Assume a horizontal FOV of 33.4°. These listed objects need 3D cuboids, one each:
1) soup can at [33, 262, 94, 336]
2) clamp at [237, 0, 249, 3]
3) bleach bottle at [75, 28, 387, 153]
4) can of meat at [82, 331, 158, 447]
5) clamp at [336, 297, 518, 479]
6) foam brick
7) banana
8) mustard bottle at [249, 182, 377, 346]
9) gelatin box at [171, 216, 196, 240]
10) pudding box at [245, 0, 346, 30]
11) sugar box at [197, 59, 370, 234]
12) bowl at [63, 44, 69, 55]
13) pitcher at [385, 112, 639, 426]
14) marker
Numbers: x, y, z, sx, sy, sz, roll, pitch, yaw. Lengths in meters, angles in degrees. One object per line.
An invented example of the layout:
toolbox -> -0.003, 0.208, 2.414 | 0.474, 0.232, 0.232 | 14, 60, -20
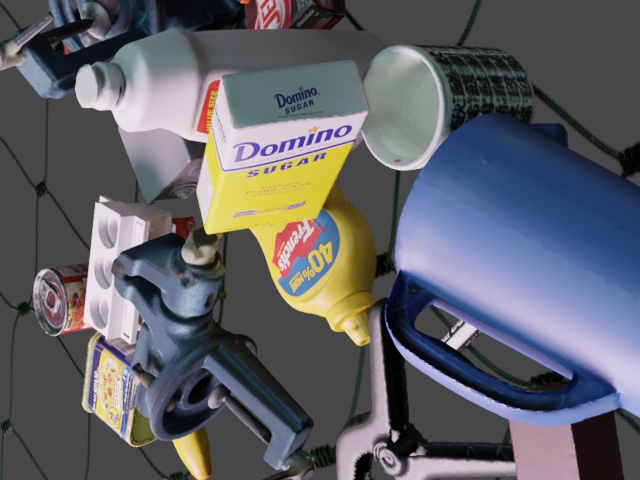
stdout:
soup can -> -0.233, 0.057, 1.098 | 0.069, 0.102, 0.068 | 10, 104, 47
clamp -> -0.127, -0.246, 0.848 | 0.171, 0.120, 0.039 | 38, 127, 14
bleach bottle -> -0.061, -0.106, 0.768 | 0.103, 0.250, 0.068 | -51, 59, 39
can of meat -> -0.198, 0.152, 1.110 | 0.084, 0.057, 0.102 | 29, 118, 39
clamp -> 0.072, 0.165, 0.820 | 0.165, 0.036, 0.210 | 42, 132, 24
foam brick -> 0.163, 0.138, 0.709 | 0.053, 0.051, 0.078 | -7, 91, 47
banana -> -0.129, 0.135, 1.044 | 0.070, 0.037, 0.198 | 19, 110, 46
mustard bottle -> -0.006, 0.001, 0.869 | 0.096, 0.058, 0.192 | -43, 65, 31
gelatin box -> -0.150, 0.022, 1.055 | 0.089, 0.030, 0.073 | -21, 80, 47
pudding box -> -0.023, -0.202, 0.848 | 0.090, 0.039, 0.113 | -35, 49, 45
sugar box -> -0.031, -0.060, 0.749 | 0.176, 0.093, 0.048 | 120, 138, -68
bowl -> -0.189, -0.211, 1.041 | 0.162, 0.055, 0.162 | 10, 104, 47
pitcher -> 0.164, 0.036, 0.628 | 0.243, 0.144, 0.149 | 33, 116, 37
marker -> 0.113, 0.060, 0.776 | 0.121, 0.020, 0.020 | -52, 59, 39
